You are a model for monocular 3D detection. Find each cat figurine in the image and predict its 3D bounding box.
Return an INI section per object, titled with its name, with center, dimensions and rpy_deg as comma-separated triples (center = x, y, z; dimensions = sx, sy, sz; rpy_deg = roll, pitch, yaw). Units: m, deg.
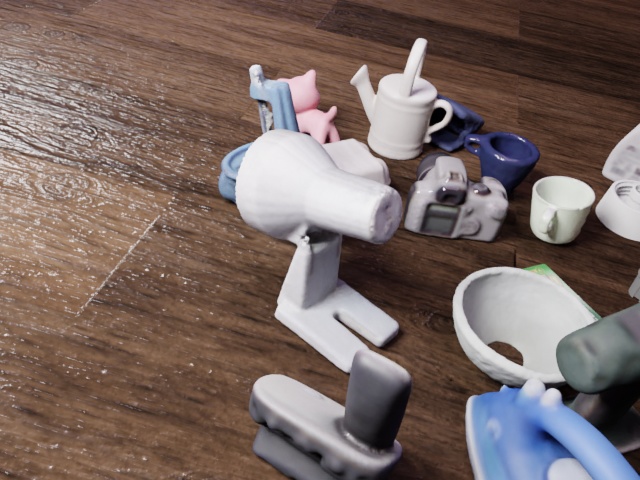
[cat figurine]
center = -0.018, -0.227, 0.976
dimensions = 0.067, 0.118, 0.127
rpy_deg = -28, 53, -35

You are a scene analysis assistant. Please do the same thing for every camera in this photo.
[camera]
center = 0.201, -0.080, 0.861
dimensions = 0.143, 0.101, 0.137
rpy_deg = 8, 41, -2

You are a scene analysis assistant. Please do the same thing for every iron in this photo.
[iron]
center = 0.218, 0.209, 0.500
dimensions = 0.119, 0.141, 0.257
rpy_deg = -10, 44, -21

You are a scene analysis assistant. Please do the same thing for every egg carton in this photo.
[egg carton]
center = 0.028, -0.098, 0.873
dimensions = 0.151, 0.069, 0.107
rpy_deg = -17, 47, -27

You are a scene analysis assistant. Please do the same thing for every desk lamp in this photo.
[desk lamp]
center = 0.006, 0.002, 0.643
dimensions = 0.202, 0.213, 0.118
rpy_deg = 34, 46, 26

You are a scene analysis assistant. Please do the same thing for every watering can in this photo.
[watering can]
center = 0.138, -0.243, 0.966
dimensions = 0.173, 0.194, 0.101
rpy_deg = 4, 41, -6

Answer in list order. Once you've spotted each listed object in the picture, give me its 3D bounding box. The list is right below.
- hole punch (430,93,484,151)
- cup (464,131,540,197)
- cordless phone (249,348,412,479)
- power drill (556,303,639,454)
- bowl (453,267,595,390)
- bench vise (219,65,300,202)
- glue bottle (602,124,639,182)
[hole punch]
center = 0.238, -0.230, 1.049
dimensions = 0.101, 0.091, 0.108
rpy_deg = -26, 52, -34
[cup]
center = 0.281, -0.117, 0.925
dimensions = 0.117, 0.095, 0.092
rpy_deg = 21, 42, 13
[cordless phone]
center = 0.011, 0.140, 0.507
dimensions = 0.147, 0.185, 0.094
rpy_deg = 24, 43, 17
[power drill]
center = 0.321, 0.126, 0.565
dimensions = 0.230, 0.208, 0.075
rpy_deg = -9, 44, -20
[bowl]
center = 0.228, 0.113, 0.665
dimensions = 0.167, 0.075, 0.167
rpy_deg = 6, 41, -5
[bench vise]
center = -0.036, -0.114, 0.764
dimensions = 0.207, 0.220, 0.121
rpy_deg = 13, 41, 4
[glue bottle]
center = 0.556, -0.171, 0.979
dimensions = 0.078, 0.173, 0.037
rpy_deg = 34, 47, 26
